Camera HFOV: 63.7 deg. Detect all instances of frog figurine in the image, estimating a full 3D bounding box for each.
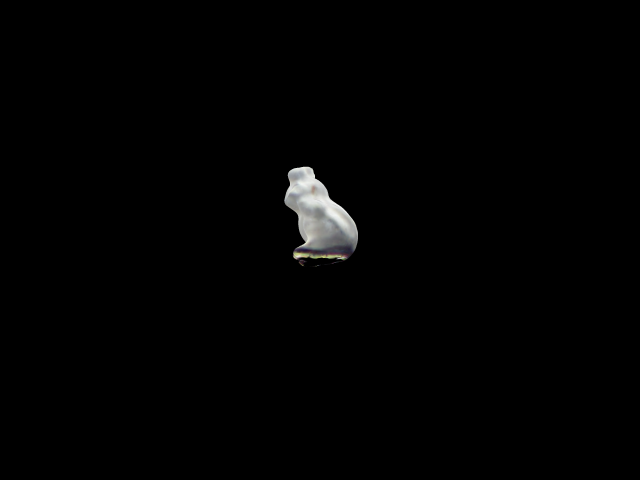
[{"bbox_3d":[0.003,-0.043,0.850,0.122,0.161,0.136,-6,-14,27],"label":"frog figurine"}]
